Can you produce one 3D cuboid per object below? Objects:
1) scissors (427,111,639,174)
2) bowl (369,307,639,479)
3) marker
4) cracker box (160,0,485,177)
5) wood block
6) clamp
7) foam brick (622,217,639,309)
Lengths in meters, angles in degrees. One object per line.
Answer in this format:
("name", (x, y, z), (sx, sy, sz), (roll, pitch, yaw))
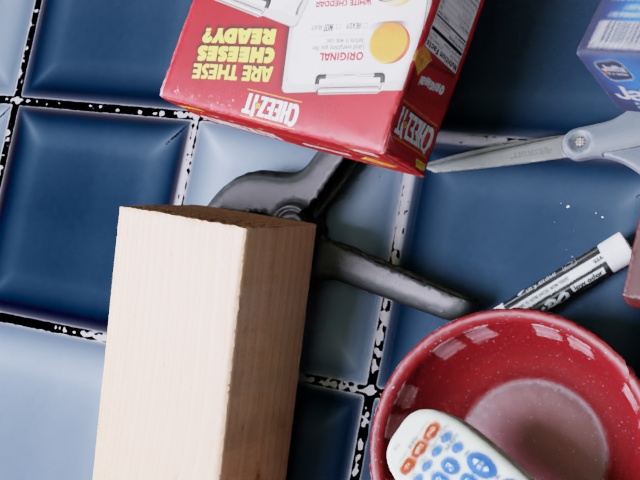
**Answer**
("scissors", (0.166, -0.041, 0.622), (0.202, 0.016, 0.096), (-23, 70, 19))
("bowl", (0.112, 0.121, 0.595), (0.162, 0.055, 0.162), (-5, 78, 24))
("marker", (0.127, 0.035, 0.624), (0.121, 0.020, 0.020), (-33, 68, 16))
("cracker box", (0.017, -0.161, 0.639), (0.164, 0.072, 0.214), (18, 89, 31))
("wood block", (-0.070, 0.086, 0.645), (0.091, 0.090, 0.206), (9, 96, 26))
("clamp", (-0.004, 0.001, 0.681), (0.210, 0.036, 0.164), (-25, 74, 22))
("foam brick", (0.208, 0.017, 0.572), (0.078, 0.051, 0.053), (12, 85, 26))
